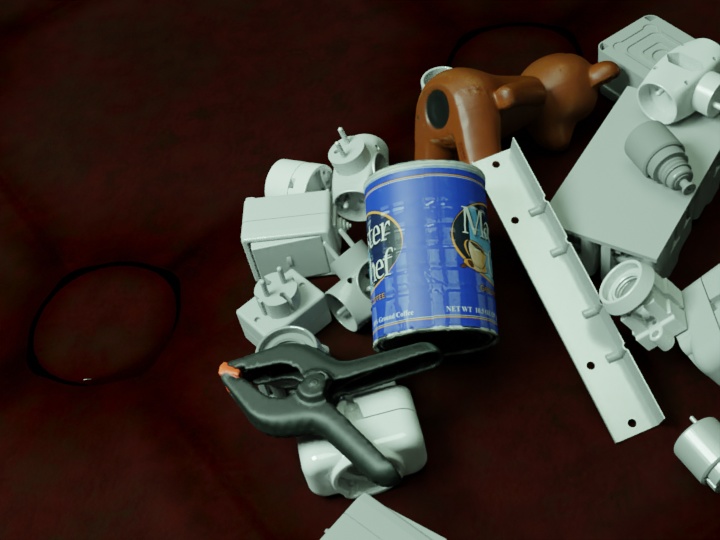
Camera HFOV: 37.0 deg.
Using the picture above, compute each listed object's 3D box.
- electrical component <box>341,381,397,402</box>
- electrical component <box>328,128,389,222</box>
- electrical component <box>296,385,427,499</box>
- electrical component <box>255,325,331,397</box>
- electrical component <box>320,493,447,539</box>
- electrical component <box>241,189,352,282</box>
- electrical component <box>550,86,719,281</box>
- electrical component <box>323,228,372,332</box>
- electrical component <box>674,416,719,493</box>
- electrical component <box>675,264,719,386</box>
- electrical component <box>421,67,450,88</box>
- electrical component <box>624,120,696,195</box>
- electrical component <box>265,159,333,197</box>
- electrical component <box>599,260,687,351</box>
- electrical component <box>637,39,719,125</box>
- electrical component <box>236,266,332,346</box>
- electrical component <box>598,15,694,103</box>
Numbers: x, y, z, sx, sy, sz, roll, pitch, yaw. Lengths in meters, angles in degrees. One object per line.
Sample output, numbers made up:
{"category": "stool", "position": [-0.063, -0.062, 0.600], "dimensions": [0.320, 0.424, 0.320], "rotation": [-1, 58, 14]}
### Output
{"category": "electrical component", "position": [-0.004, 0.100, 0.874], "dimensions": [0.078, 0.040, 0.040], "rotation": [-26, 50, -11]}
{"category": "electrical component", "position": [-0.005, -0.100, 1.020], "dimensions": [0.044, 0.079, 0.077], "rotation": [-9, 48, 23]}
{"category": "electrical component", "position": [0.001, 0.136, 0.834], "dimensions": [0.095, 0.053, 0.059], "rotation": [-15, 49, -1]}
{"category": "electrical component", "position": [-0.055, 0.083, 0.889], "dimensions": [0.058, 0.057, 0.078], "rotation": [17, 55, 24]}
{"category": "electrical component", "position": [0.017, 0.205, 0.766], "dimensions": [0.096, 0.061, 0.061], "rotation": [30, 61, 31]}
{"category": "electrical component", "position": [-0.055, -0.029, 0.981], "dimensions": [0.096, 0.061, 0.061], "rotation": [-6, 49, 7]}
{"category": "electrical component", "position": [0.249, -0.071, 0.955], "dimensions": [0.105, 0.060, 0.186], "rotation": [21, 57, 27]}
{"category": "electrical component", "position": [0.000, 0.000, 0.943], "dimensions": [0.077, 0.044, 0.079], "rotation": [-39, 90, -20]}
{"category": "electrical component", "position": [0.264, 0.143, 0.783], "dimensions": [0.040, 0.040, 0.078], "rotation": [-27, 50, -12]}
{"category": "electrical component", "position": [0.285, 0.046, 0.835], "dimensions": [0.059, 0.054, 0.095], "rotation": [-41, 24, 27]}
{"category": "electrical component", "position": [0.084, -0.176, 1.088], "dimensions": [0.040, 0.046, 0.040], "rotation": [-6, 49, 7]}
{"category": "electrical component", "position": [0.255, -0.092, 0.903], "dimensions": [0.040, 0.040, 0.078], "rotation": [-22, 49, -7]}
{"category": "electrical component", "position": [-0.058, -0.078, 1.030], "dimensions": [0.047, 0.055, 0.055], "rotation": [15, 54, 27]}
{"category": "electrical component", "position": [0.221, 0.024, 0.842], "dimensions": [0.048, 0.055, 0.066], "rotation": [-37, 26, 33]}
{"category": "electrical component", "position": [0.301, -0.160, 0.949], "dimensions": [0.077, 0.043, 0.079], "rotation": [-39, 54, -21]}
{"category": "electrical component", "position": [-0.069, 0.028, 0.926], "dimensions": [0.066, 0.076, 0.047], "rotation": [-38, 53, -20]}
{"category": "electrical component", "position": [0.293, -0.188, 1.048], "dimensions": [0.078, 0.057, 0.113], "rotation": [-32, 51, -15]}
